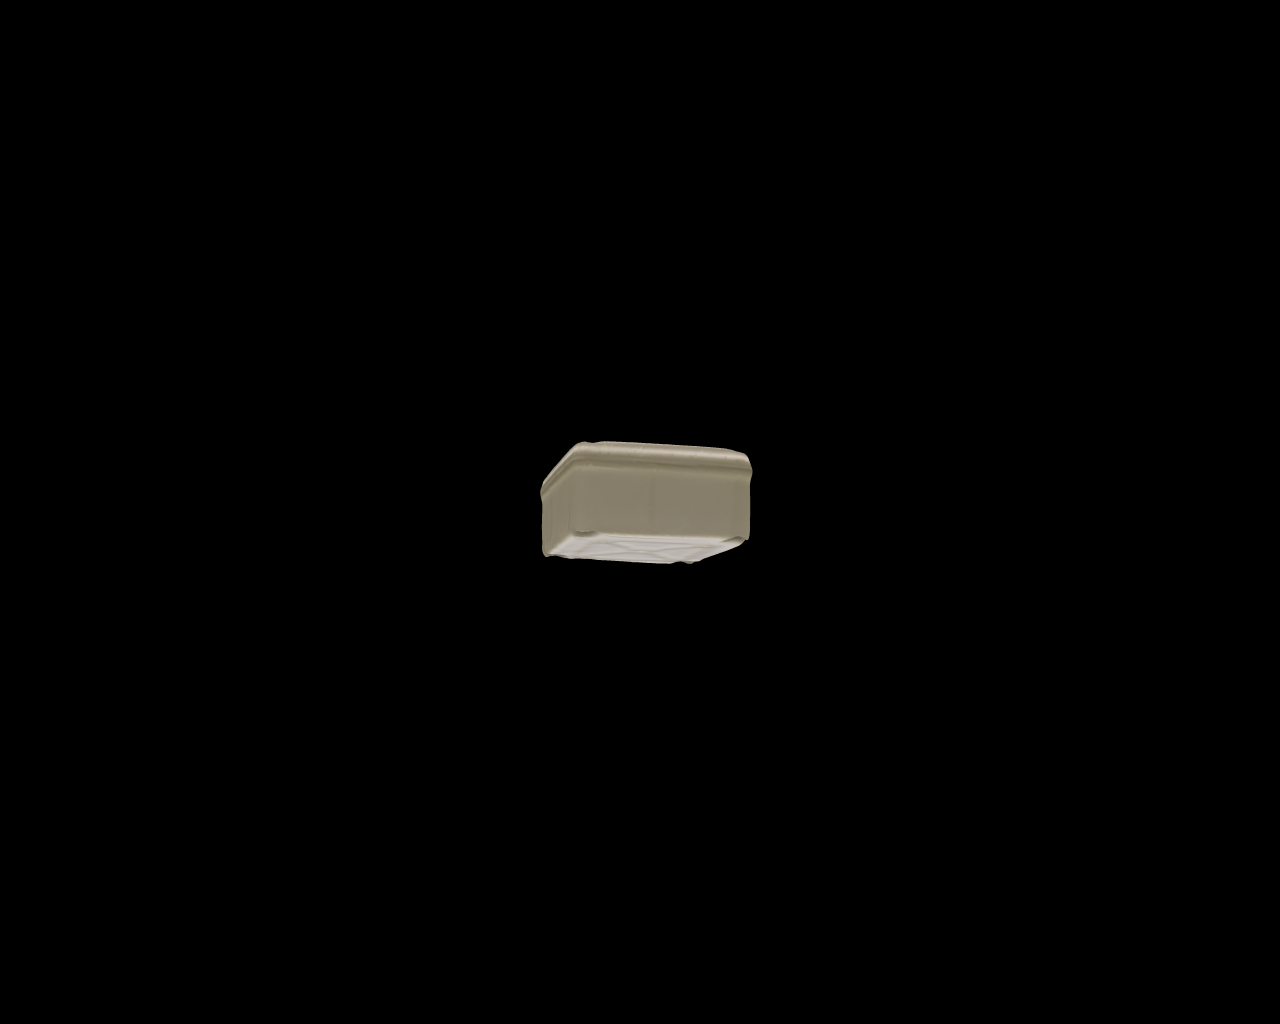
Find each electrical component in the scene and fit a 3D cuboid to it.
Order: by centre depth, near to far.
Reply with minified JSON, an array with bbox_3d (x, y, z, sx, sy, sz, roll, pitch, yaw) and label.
[{"bbox_3d":[0.001,-0.003,0.650,0.109,0.056,0.108,3,-11,-16],"label":"electrical component"}]
